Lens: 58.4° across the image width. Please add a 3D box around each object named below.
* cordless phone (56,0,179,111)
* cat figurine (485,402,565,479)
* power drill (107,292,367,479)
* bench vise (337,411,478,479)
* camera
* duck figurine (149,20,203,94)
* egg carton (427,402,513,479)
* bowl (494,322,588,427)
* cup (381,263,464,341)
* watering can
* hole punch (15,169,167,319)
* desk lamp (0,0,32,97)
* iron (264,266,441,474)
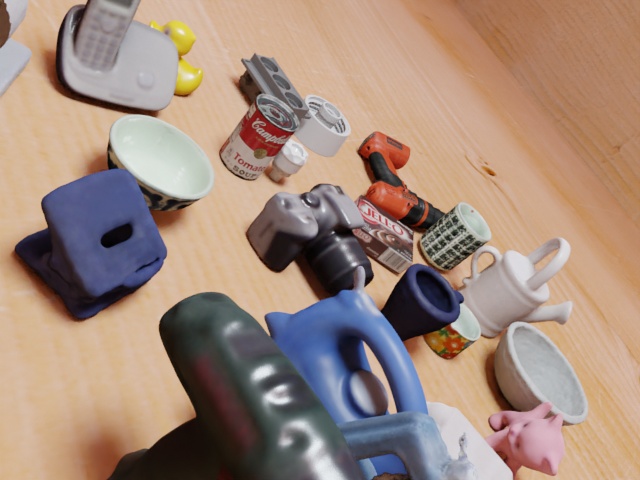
[{"bbox_3d":[-0.220,-0.251,0.683,0.148,0.184,0.094,3,51,-47],"label":"cordless phone"},{"bbox_3d":[0.269,0.251,0.728,0.067,0.117,0.128,48,32,5],"label":"cat figurine"},{"bbox_3d":[-0.060,0.161,0.377,0.076,0.208,0.229,-3,55,-49],"label":"power drill"},{"bbox_3d":[-0.006,0.166,0.422,0.207,0.219,0.122,47,32,4],"label":"bench vise"},{"bbox_3d":[0.007,0.003,0.730,0.144,0.100,0.136,-7,58,-51],"label":"camera"},{"bbox_3d":[-0.205,-0.263,0.805,0.105,0.086,0.077,29,35,-23],"label":"duck figurine"},{"bbox_3d":[0.146,0.256,0.630,0.150,0.069,0.107,49,33,6],"label":"egg carton"},{"bbox_3d":[0.318,0.212,0.865,0.168,0.074,0.167,29,36,-23],"label":"bowl"},{"bbox_3d":[0.133,0.094,0.774,0.118,0.094,0.091,9,47,-43],"label":"cup"},{"bbox_3d":[0.328,0.070,0.924,0.173,0.193,0.101,31,35,-21],"label":"watering can"},{"bbox_3d":[-0.194,0.000,0.519,0.101,0.091,0.109,46,32,2],"label":"hole punch"},{"bbox_3d":[-0.319,-0.225,0.517,0.118,0.213,0.203,28,36,-24],"label":"desk lamp"},{"bbox_3d":[0.050,0.159,0.565,0.119,0.141,0.258,-1,54,-48],"label":"iron"}]
